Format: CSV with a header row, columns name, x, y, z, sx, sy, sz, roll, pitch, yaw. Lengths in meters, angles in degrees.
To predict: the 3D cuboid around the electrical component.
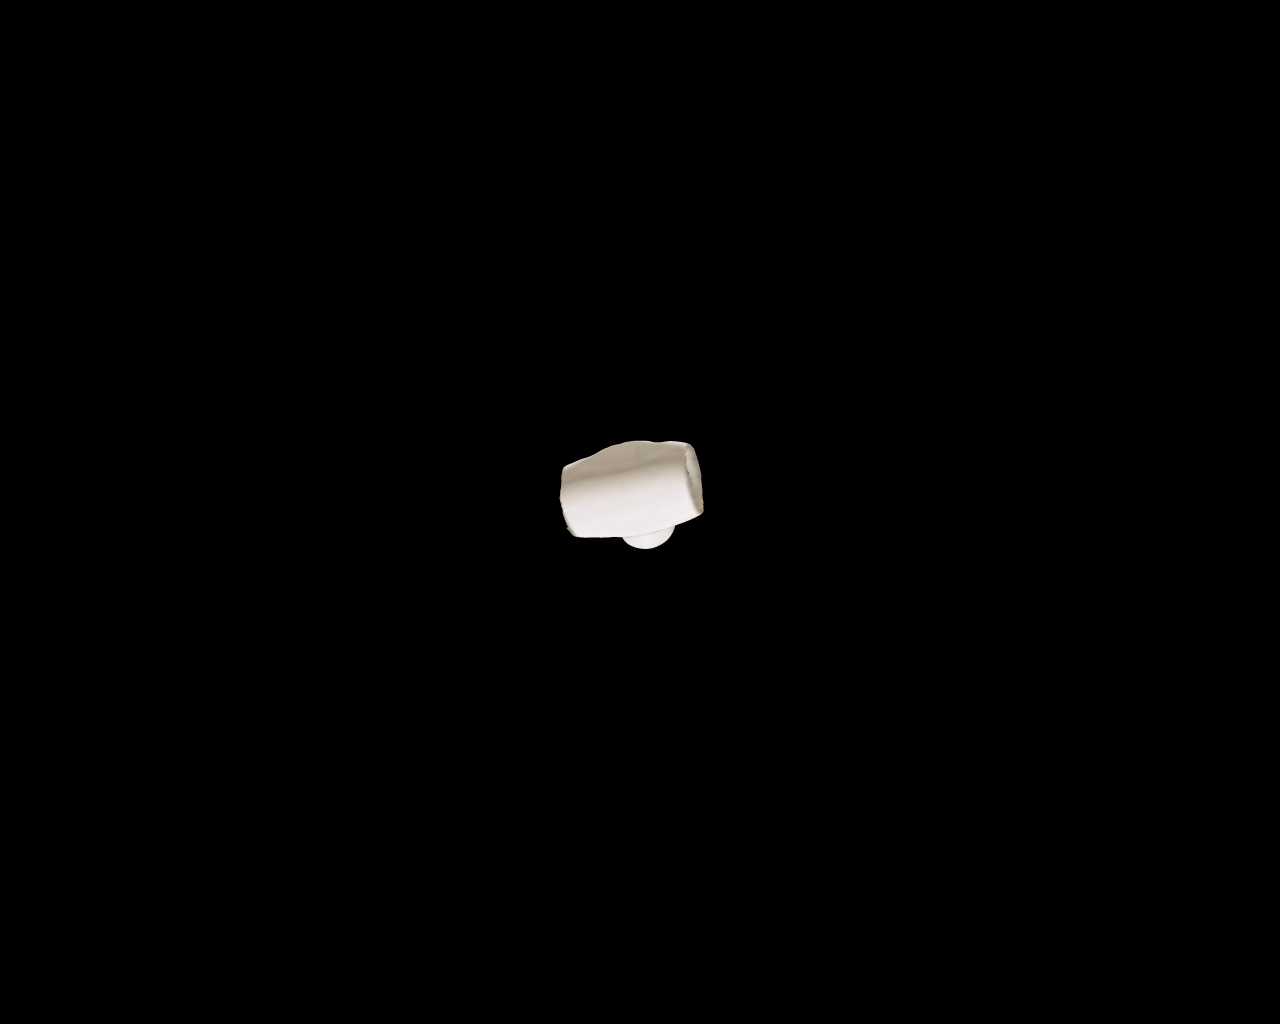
name,x,y,z,sx,sy,sz,roll,pitch,yaw
electrical component,0.001,-0.003,0.650,0.077,0.044,0.079,-11,-39,13
